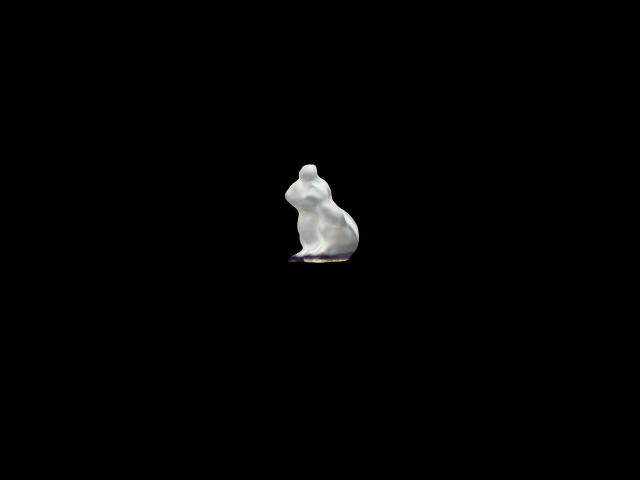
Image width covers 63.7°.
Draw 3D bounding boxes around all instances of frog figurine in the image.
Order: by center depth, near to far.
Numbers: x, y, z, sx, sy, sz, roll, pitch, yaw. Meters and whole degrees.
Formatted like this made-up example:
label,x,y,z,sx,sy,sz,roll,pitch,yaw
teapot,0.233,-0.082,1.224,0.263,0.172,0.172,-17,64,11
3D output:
label,x,y,z,sx,sy,sz,roll,pitch,yaw
frog figurine,0.003,-0.043,0.850,0.123,0.160,0.137,0,-2,-7
